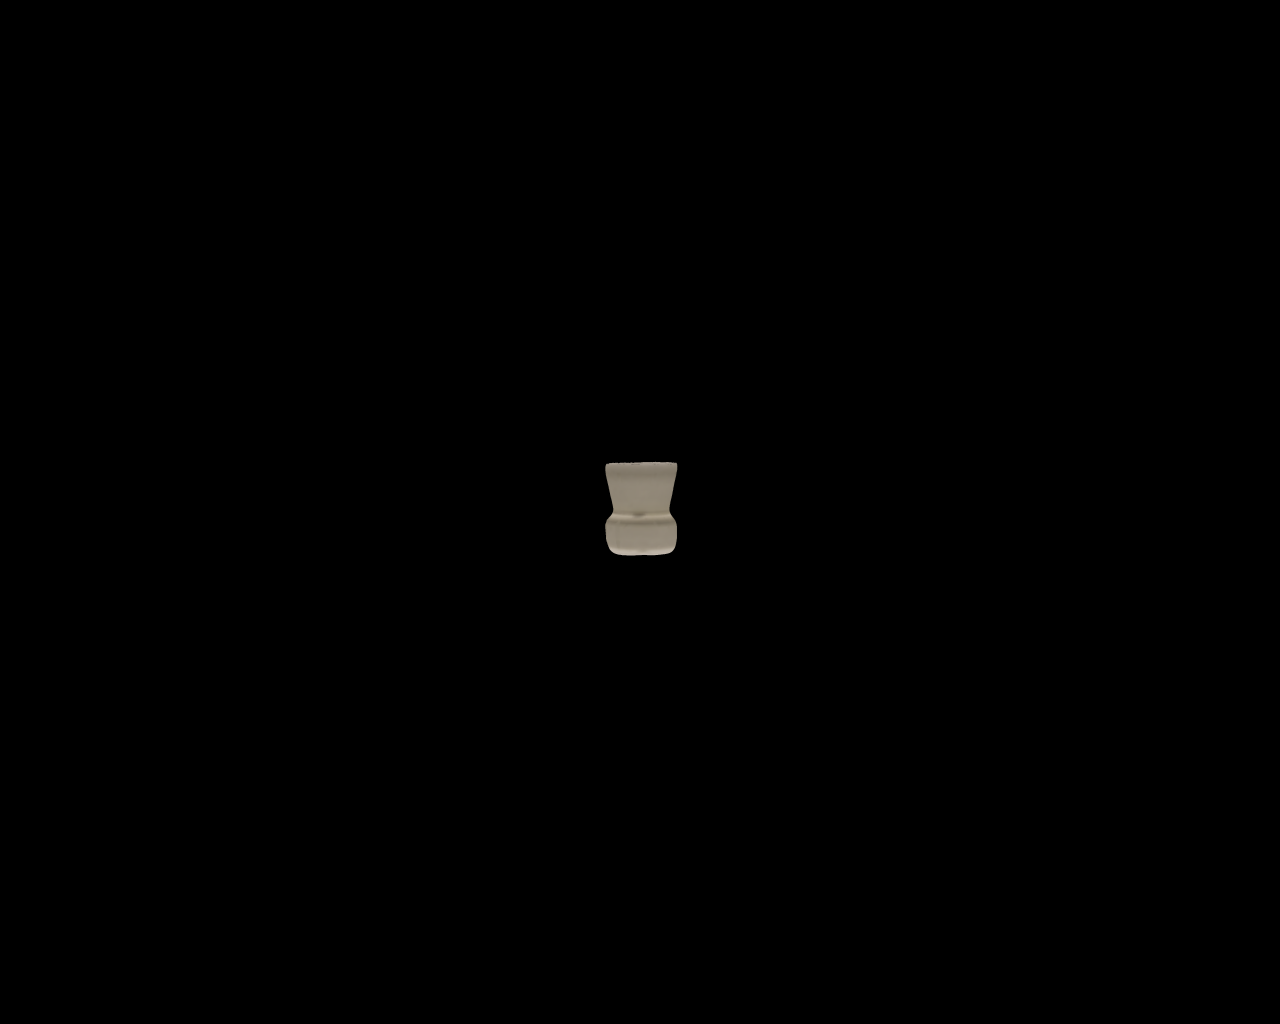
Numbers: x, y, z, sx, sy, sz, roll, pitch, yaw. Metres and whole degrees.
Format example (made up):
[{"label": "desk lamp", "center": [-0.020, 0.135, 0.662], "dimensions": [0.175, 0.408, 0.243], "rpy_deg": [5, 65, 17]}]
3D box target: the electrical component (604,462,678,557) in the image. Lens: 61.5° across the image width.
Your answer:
[{"label": "electrical component", "center": [0.001, -0.003, 0.650], "dimensions": [0.045, 0.055, 0.045], "rpy_deg": [0, 4, 0]}]
